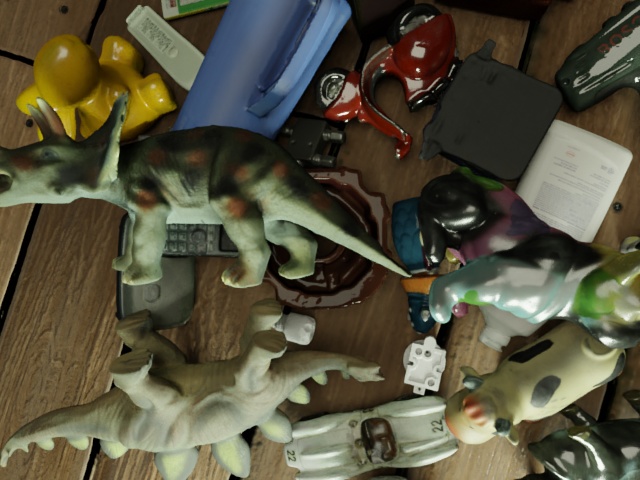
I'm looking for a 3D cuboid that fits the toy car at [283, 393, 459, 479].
[{"bbox_3d":[0.055,0.227,0.615,0.202,0.056,0.073,-14,84,8],"label":"toy car"}]

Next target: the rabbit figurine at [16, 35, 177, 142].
[{"bbox_3d":[-0.284,-0.185,0.644,0.162,0.173,0.122,-33,86,2],"label":"rabbit figurine"}]

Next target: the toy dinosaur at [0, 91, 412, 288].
[{"bbox_3d":[-0.110,-0.053,0.544,0.405,0.131,0.192,0,97,-5],"label":"toy dinosaur"}]

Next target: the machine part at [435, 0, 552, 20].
[{"bbox_3d":[0.219,-0.368,0.612,0.201,0.087,0.201,15,90,11],"label":"machine part"}]

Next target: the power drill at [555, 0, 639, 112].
[{"bbox_3d":[0.386,-0.172,0.553,0.232,0.086,0.207,-30,91,23],"label":"power drill"}]

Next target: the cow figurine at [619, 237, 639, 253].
[{"bbox_3d":[0.406,-0.019,0.551,0.167,0.098,0.068,-35,75,6],"label":"cow figurine"}]

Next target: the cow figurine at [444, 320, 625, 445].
[{"bbox_3d":[0.218,0.148,0.552,0.195,0.127,0.085,-32,61,5],"label":"cow figurine"}]

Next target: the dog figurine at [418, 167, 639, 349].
[{"bbox_3d":[0.217,0.009,0.513,0.219,0.108,0.191,-10,77,25],"label":"dog figurine"}]

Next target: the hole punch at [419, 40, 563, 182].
[{"bbox_3d":[0.184,-0.130,0.595,0.116,0.092,0.142,30,99,7],"label":"hole punch"}]

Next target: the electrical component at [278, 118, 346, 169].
[{"bbox_3d":[-0.017,-0.116,0.656,0.094,0.021,0.063,14,71,25],"label":"electrical component"}]

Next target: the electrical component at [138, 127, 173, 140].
[{"bbox_3d":[-0.211,-0.090,0.692,0.078,0.045,0.102,-12,87,-20],"label":"electrical component"}]

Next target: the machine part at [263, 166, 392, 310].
[{"bbox_3d":[-0.001,-0.002,0.630,0.179,0.056,0.179,0,86,-1],"label":"machine part"}]

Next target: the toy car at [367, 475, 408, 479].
[{"bbox_3d":[0.075,0.310,0.579,0.109,0.161,0.103,-12,40,16],"label":"toy car"}]

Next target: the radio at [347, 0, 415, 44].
[{"bbox_3d":[0.039,-0.363,0.619,0.073,0.131,0.229,-22,83,6],"label":"radio"}]

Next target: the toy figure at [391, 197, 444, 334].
[{"bbox_3d":[0.117,0.028,0.614,0.058,0.064,0.154,-9,88,16],"label":"toy figure"}]

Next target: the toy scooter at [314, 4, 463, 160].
[{"bbox_3d":[0.095,-0.175,0.627,0.184,0.075,0.135,-34,82,9],"label":"toy scooter"}]

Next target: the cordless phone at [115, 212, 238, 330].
[{"bbox_3d":[-0.150,0.036,0.660,0.184,0.089,0.146,1,86,-9],"label":"cordless phone"}]

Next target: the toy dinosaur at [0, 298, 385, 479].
[{"bbox_3d":[-0.162,0.181,0.595,0.472,0.105,0.198,-7,117,8],"label":"toy dinosaur"}]

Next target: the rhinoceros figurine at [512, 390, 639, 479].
[{"bbox_3d":[0.294,0.234,0.570,0.190,0.073,0.112,-22,94,6],"label":"rhinoceros figurine"}]
